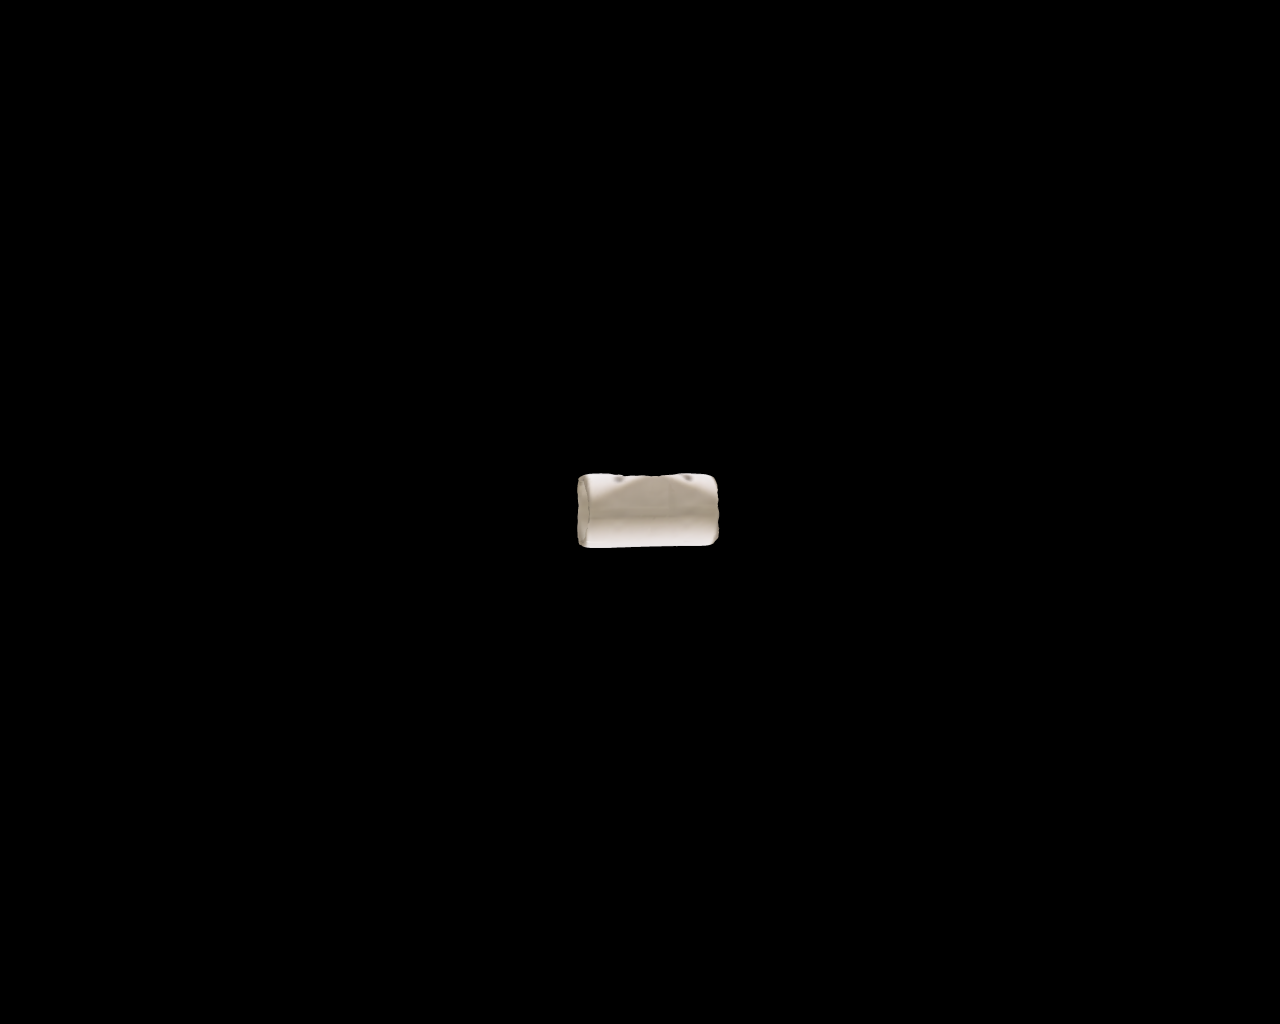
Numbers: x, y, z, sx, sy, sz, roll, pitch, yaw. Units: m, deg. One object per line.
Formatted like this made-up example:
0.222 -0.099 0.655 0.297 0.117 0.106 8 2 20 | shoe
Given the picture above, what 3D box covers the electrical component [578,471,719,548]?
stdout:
0.001 -0.003 0.650 0.077 0.044 0.079 -1 4 -11 | electrical component
